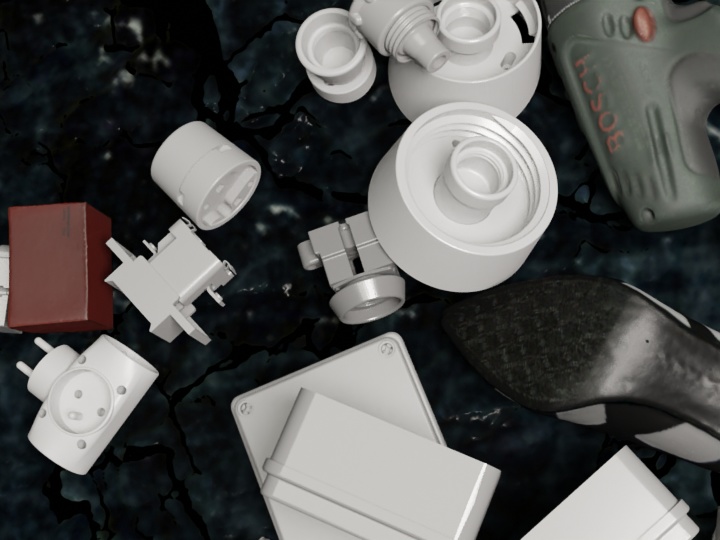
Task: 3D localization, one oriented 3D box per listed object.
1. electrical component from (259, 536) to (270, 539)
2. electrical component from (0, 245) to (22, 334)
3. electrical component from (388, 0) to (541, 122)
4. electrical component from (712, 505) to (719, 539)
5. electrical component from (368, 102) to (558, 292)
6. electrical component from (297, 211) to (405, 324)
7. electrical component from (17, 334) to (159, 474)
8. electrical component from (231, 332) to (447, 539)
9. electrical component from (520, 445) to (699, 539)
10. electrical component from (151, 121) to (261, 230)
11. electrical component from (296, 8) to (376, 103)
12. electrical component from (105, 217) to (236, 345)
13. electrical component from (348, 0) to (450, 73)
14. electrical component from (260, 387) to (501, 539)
[{"bbox_3d":[-0.070,0.211,0.621,0.061,0.061,0.096,40,87,13],"label":"electrical component"},{"bbox_3d":[-0.249,0.015,0.694,0.055,0.048,0.066,4,79,1],"label":"electrical component"},{"bbox_3d":[0.067,-0.141,0.682,0.099,0.064,0.099,-1,66,2],"label":"electrical component"},{"bbox_3d":[0.230,0.158,0.581,0.080,0.080,0.051,7,75,9],"label":"electrical component"},{"bbox_3d":[0.064,-0.048,0.635,0.108,0.060,0.108,5,68,-12],"label":"electrical component"},{"bbox_3d":[0.000,0.000,0.662,0.066,0.048,0.055,-19,69,4],"label":"electrical component"},{"bbox_3d":[-0.180,0.073,0.673,0.079,0.044,0.077,35,86,13],"label":"electrical component"},{"bbox_3d":[-0.005,0.108,0.635,0.109,0.056,0.108,-23,77,3],"label":"electrical component"},{"bbox_3d":[0.126,0.157,0.596,0.113,0.078,0.057,-42,74,-1],"label":"electrical component"},{"bbox_3d":[-0.099,-0.061,0.684,0.047,0.055,0.055,41,87,17],"label":"electrical component"},{"bbox_3d":[-0.014,-0.135,0.685,0.045,0.055,0.045,-2,79,8],"label":"electrical component"},{"bbox_3d":[-0.117,0.005,0.679,0.064,0.042,0.081,-43,77,-5],"label":"electrical component"},{"bbox_3d":[0.027,-0.142,0.630,0.048,0.048,0.062,-40,71,-1],"label":"electrical component"},{"bbox_3d":[0.012,0.112,0.562,0.113,0.078,0.057,21,80,11],"label":"electrical component"}]
